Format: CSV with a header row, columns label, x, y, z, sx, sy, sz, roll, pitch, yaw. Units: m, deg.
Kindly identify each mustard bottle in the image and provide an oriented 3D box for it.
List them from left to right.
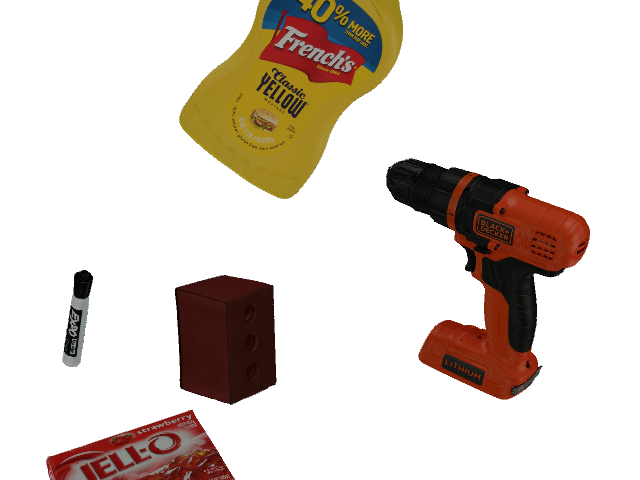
label,x,y,z,sx,sy,sz,roll,pitch,yaw
mustard bottle,-0.003,-0.126,0.696,0.096,0.192,0.058,36,18,-6

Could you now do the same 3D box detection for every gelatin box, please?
label,x,y,z,sx,sy,sz,roll,pitch,yaw
gelatin box,-0.098,0.134,0.585,0.089,0.030,0.073,-15,28,-20

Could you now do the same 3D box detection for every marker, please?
label,x,y,z,sx,sy,sz,roll,pitch,yaw
marker,-0.247,0.079,1.084,0.020,0.121,0.020,11,35,-8

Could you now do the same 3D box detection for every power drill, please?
label,x,y,z,sx,sy,sz,roll,pitch,yaw
power drill,0.130,0.032,0.917,0.185,0.188,0.057,24,38,32

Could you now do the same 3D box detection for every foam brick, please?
label,x,y,z,sx,sy,sz,roll,pitch,yaw
foam brick,-0.068,0.070,0.770,0.051,0.078,0.052,9,17,38
